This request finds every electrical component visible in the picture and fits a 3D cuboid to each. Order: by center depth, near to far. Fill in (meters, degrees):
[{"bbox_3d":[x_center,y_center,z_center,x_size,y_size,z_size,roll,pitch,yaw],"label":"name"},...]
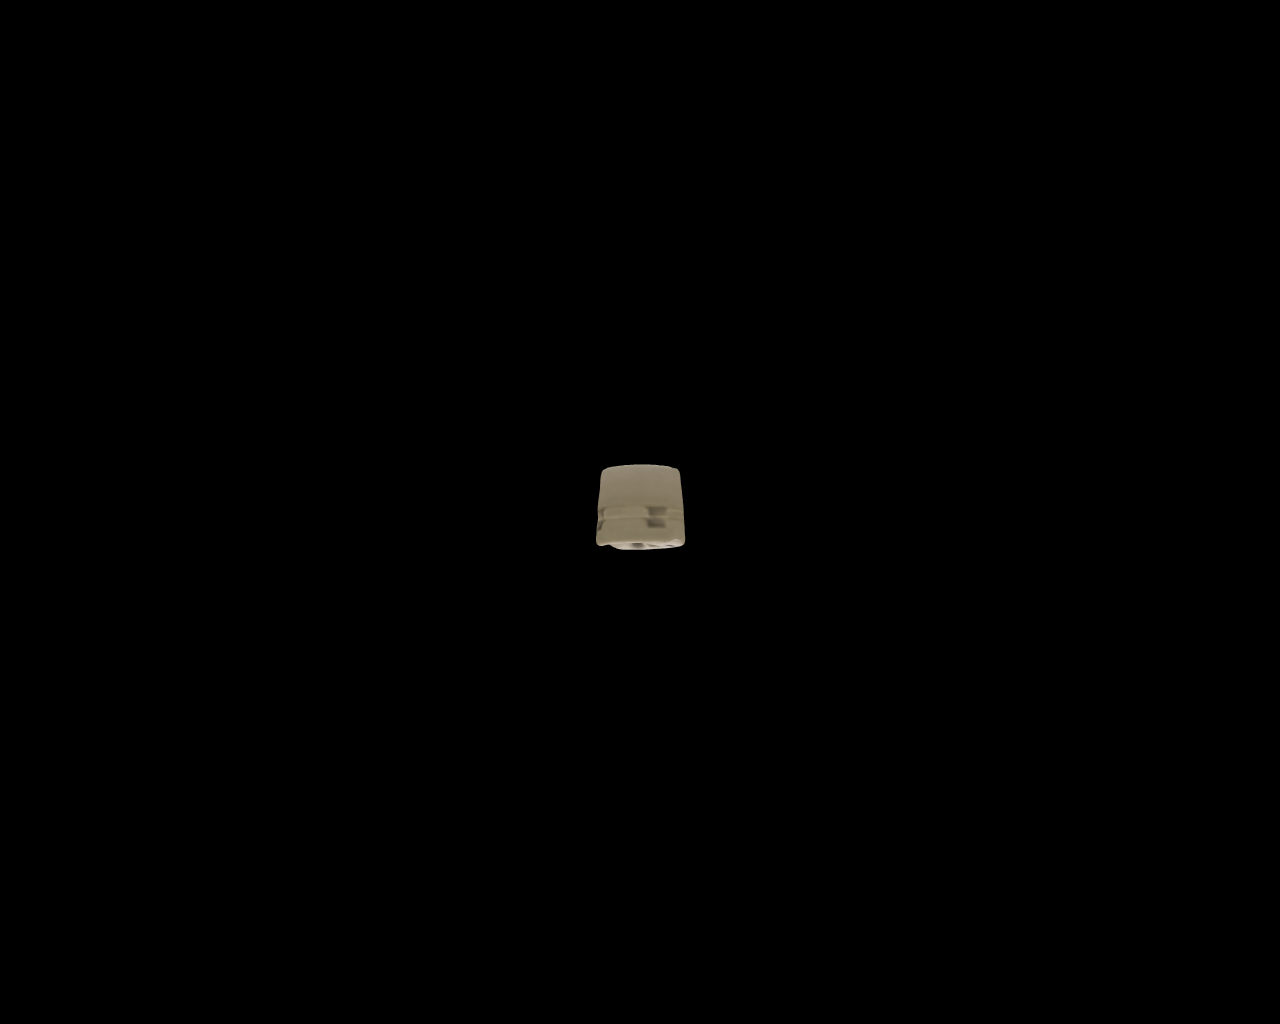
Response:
[{"bbox_3d":[0.001,-0.003,0.650,0.055,0.047,0.055,0,-6,0],"label":"electrical component"}]
